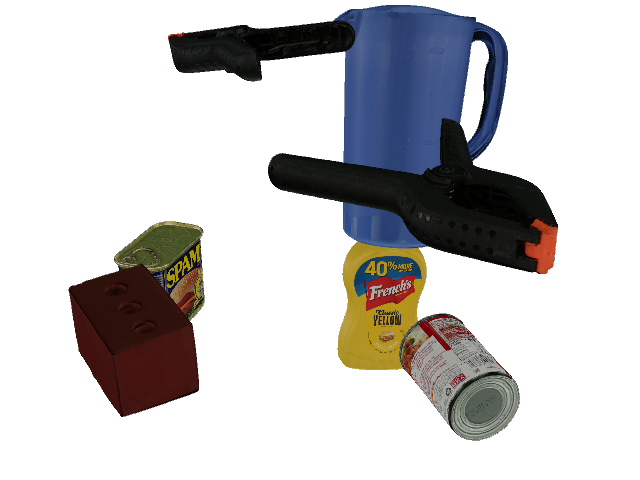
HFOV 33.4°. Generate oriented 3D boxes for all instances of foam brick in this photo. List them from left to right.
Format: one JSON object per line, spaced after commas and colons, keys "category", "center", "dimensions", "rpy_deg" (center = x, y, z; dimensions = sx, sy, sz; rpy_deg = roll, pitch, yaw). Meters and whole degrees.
{"category": "foam brick", "center": [-0.116, 0.061, 0.659], "dimensions": [0.052, 0.051, 0.078], "rpy_deg": [-18, 37, -26]}

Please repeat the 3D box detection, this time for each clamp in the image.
{"category": "clamp", "center": [-0.057, -0.160, 0.879], "dimensions": [0.120, 0.039, 0.172], "rpy_deg": [-16, 22, -35]}
{"category": "clamp", "center": [0.071, -0.030, 0.708], "dimensions": [0.164, 0.036, 0.210], "rpy_deg": [-12, 29, -22]}

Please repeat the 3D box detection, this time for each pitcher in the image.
{"category": "pitcher", "center": [0.095, -0.119, 1.106], "dimensions": [0.149, 0.243, 0.144], "rpy_deg": [12, 15, 33]}

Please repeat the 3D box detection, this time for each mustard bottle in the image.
{"category": "mustard bottle", "center": [0.073, 0.051, 1.226], "dimensions": [0.096, 0.192, 0.058], "rpy_deg": [0, 14, -11]}

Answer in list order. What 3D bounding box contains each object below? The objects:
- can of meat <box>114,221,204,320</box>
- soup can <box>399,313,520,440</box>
{"category": "can of meat", "center": [-0.154, 0.041, 1.048], "dimensions": [0.057, 0.084, 0.102], "rpy_deg": [9, 27, 19]}
{"category": "soup can", "center": [0.120, 0.117, 0.924], "dimensions": [0.068, 0.068, 0.102], "rpy_deg": [0, 25, -22]}
